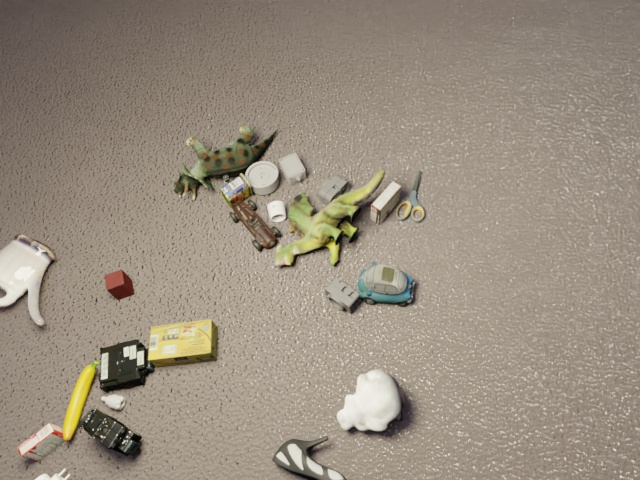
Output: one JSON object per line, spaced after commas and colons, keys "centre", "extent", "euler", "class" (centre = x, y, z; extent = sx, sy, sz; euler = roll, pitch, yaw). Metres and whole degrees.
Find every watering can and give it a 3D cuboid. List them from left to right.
{"centre": [-0.881, 0.109, 1.529], "extent": [0.349, 0.101, 0.228], "euler": [22, 62, 19], "class": "watering can"}

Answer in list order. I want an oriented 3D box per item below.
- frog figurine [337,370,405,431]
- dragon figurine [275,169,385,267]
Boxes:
{"centre": [0.117, 0.391, 1.240], "extent": [0.160, 0.121, 0.139], "euler": [-11, 76, -15], "class": "frog figurine"}
{"centre": [0.005, -0.078, 1.543], "extent": [0.245, 0.120, 0.415], "euler": [25, 73, 28], "class": "dragon figurine"}
